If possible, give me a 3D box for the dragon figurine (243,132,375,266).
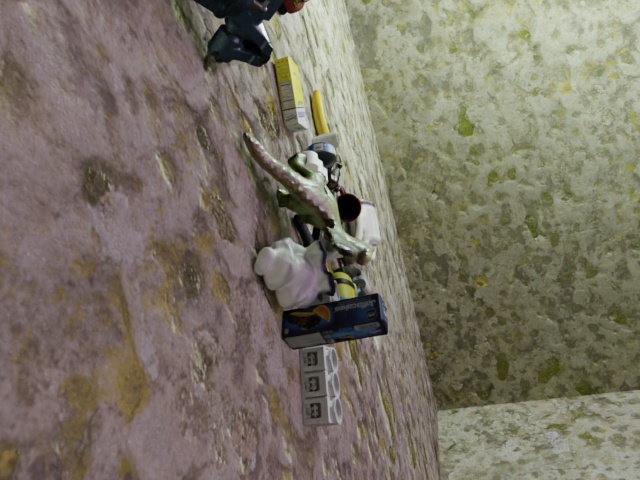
[{"bbox_3d":[0.003,-0.053,1.045,0.247,0.122,0.405,49,8,35],"label":"dragon figurine"}]

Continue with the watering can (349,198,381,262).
[{"bbox_3d":[0.147,-0.044,1.799,0.344,0.104,0.227,35,44,-71],"label":"watering can"}]

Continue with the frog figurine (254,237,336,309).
[{"bbox_3d":[-0.065,0.063,0.979,0.160,0.122,0.138,0,86,-39],"label":"frog figurine"}]
